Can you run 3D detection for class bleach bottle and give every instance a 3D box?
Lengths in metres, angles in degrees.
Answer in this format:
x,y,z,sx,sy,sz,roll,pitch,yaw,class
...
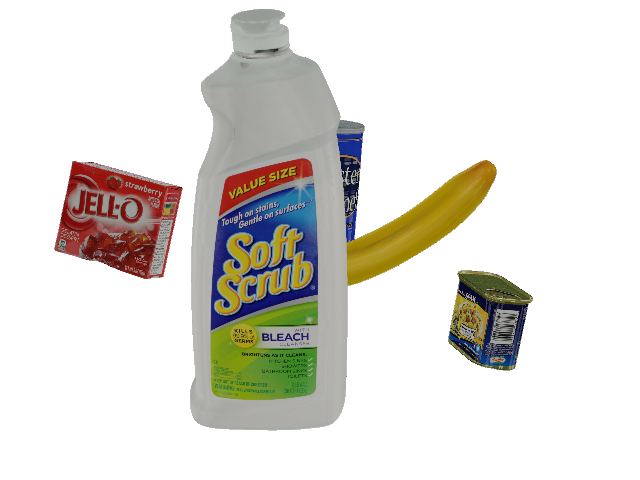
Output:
x,y,z,sx,sy,sz,roll,pitch,yaw,class
-0.036,-0.008,0.628,0.102,0.251,0.068,0,26,6,bleach bottle

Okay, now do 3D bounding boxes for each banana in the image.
x,y,z,sx,sy,sz,roll,pitch,yaw,class
0.062,-0.004,0.894,0.198,0.037,0.069,-27,-22,9,banana

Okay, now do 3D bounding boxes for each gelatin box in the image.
x,y,z,sx,sy,sz,roll,pitch,yaw,class
-0.157,-0.017,0.826,0.089,0.073,0.030,16,7,20,gelatin box

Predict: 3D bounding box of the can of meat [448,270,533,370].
x,y,z,sx,sy,sz,roll,pitch,yaw,class
0.187,0.089,1.194,0.057,0.084,0.102,4,14,-19,can of meat

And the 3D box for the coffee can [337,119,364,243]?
x,y,z,sx,sy,sz,roll,pitch,yaw,class
-0.009,-0.058,1.143,0.103,0.140,0.103,4,12,-1,coffee can
